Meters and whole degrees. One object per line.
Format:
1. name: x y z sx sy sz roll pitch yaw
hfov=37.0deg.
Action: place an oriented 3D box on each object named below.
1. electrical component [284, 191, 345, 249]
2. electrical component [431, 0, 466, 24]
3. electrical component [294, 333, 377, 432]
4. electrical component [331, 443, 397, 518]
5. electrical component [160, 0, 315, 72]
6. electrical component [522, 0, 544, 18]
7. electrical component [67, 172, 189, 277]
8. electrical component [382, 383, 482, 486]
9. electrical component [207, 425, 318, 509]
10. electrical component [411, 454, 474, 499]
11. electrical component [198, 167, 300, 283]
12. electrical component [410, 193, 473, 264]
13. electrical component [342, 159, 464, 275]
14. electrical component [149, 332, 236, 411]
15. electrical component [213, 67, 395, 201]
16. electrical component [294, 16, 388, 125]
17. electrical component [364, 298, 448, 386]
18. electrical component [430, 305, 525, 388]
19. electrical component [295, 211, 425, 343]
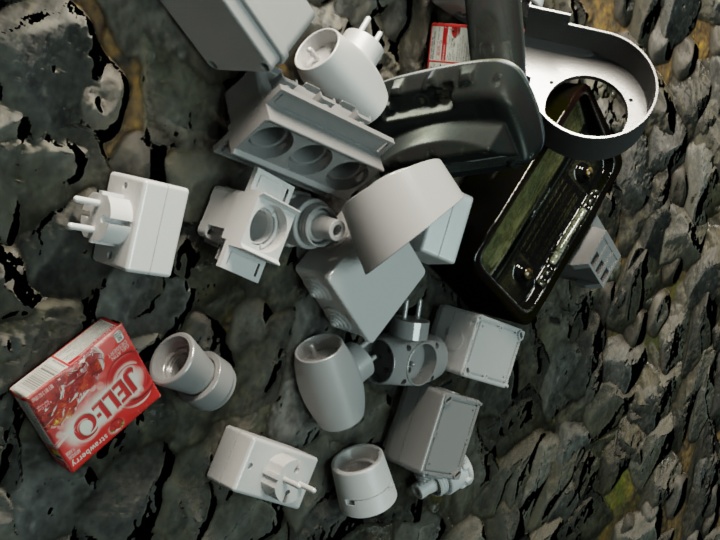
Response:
1. electrical component: -0.039 -0.038 0.880 0.048 0.062 0.048 -15 112 -41
2. electrical component: 0.102 -0.276 0.965 0.059 0.054 0.095 19 87 -47
3. electrical component: -0.014 0.090 0.955 0.079 0.043 0.077 -37 125 -33
4. electrical component: 0.002 0.193 0.994 0.055 0.055 0.047 -32 118 -36
5. electrical component: -0.096 -0.199 0.766 0.057 0.078 0.113 -57 134 -22
6. electrical component: 0.164 -0.278 1.035 0.045 0.045 0.055 37 73 -45
7. electrical component: -0.170 -0.035 0.758 0.077 0.047 0.065 10 94 -46
8. electrical component: 0.066 0.160 1.043 0.062 0.061 0.096 20 87 -47
9. electrical component: -0.069 0.171 0.898 0.083 0.076 0.047 29 80 -46
10. electrical component: 0.080 0.208 1.086 0.062 0.048 0.048 -28 120 -30
11. electrical component: -0.088 -0.036 0.829 0.042 0.064 0.081 28 81 -47
12. electrical component: 0.053 -0.048 0.982 0.077 0.047 0.065 22 80 -26
13. electrical component: 0.035 -0.045 0.863 0.099 0.099 0.064 -21 82 -41
14. electrical component: -0.129 0.080 0.834 0.055 0.045 0.045 42 71 -44
15. electrical component: -0.045 -0.107 0.840 0.121 0.079 0.063 19 44 -43
16. electrical component: -0.006 -0.172 0.889 0.077 0.044 0.079 44 69 -43
17. electrical component: 0.045 0.065 1.008 0.077 0.044 0.079 0 101 -46
18. electrical component: 0.114 0.076 1.070 0.096 0.061 0.061 20 86 -47
19. electrical component: 0.000 0.000 0.941 0.099 0.048 0.099 -52 132 -23
